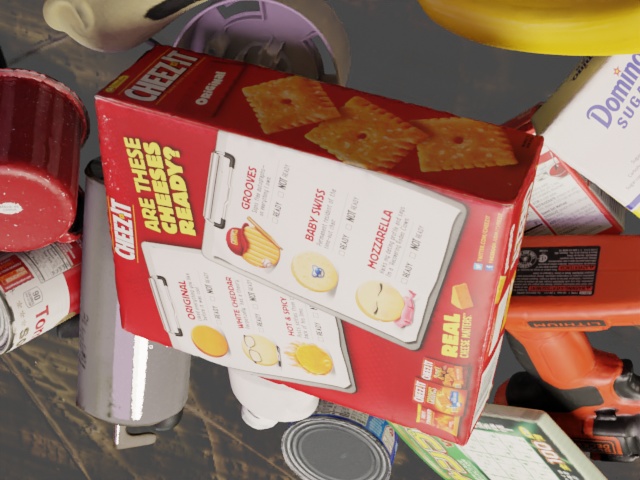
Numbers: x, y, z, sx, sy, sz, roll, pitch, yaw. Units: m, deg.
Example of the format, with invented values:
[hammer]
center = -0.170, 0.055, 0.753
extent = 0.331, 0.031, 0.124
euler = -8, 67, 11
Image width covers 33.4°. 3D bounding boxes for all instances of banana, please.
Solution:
[banana]
center = 0.114, -0.110, 0.516
extent = 0.198, 0.069, 0.037
euler = 17, 99, 47

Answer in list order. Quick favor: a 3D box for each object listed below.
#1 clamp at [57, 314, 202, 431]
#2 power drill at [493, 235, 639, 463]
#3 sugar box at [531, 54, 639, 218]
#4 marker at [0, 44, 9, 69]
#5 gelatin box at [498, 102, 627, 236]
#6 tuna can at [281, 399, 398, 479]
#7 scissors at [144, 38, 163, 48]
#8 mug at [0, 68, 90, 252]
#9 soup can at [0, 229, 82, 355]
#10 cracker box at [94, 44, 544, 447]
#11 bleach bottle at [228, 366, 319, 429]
[clamp]
center = -0.122, 0.058, 0.781
extent = 0.120, 0.039, 0.172
euler = 34, 123, -4
[power drill]
center = 0.181, 0.074, 0.646
extent = 0.185, 0.057, 0.187
euler = -3, 139, 24
[sugar box]
center = 0.208, -0.041, 0.563
extent = 0.176, 0.048, 0.093
euler = 37, 111, -8
[marker]
center = -0.212, -0.126, 0.677
extent = 0.020, 0.020, 0.121
euler = 3, 128, 18
[gelatin box]
center = 0.124, -0.028, 0.627
extent = 0.073, 0.030, 0.089
euler = -29, 114, 37
[tuna can]
center = 0.016, 0.154, 0.811
extent = 0.086, 0.033, 0.086
euler = 10, 130, 12
[scissors]
center = -0.177, -0.163, 0.628
extent = 0.201, 0.016, 0.096
euler = 32, 176, -37
[mug]
center = -0.188, -0.040, 0.681
extent = 0.093, 0.081, 0.117
euler = -21, 139, 16
[soup can]
center = -0.193, 0.028, 0.728
extent = 0.069, 0.102, 0.068
euler = 17, 121, 31
[cracker box]
center = -0.004, 0.001, 0.565
extent = 0.214, 0.072, 0.164
euler = 17, 131, 17
[bleach bottle]
center = 0.003, 0.054, 0.718
extent = 0.102, 0.068, 0.251
euler = 26, 134, -1
